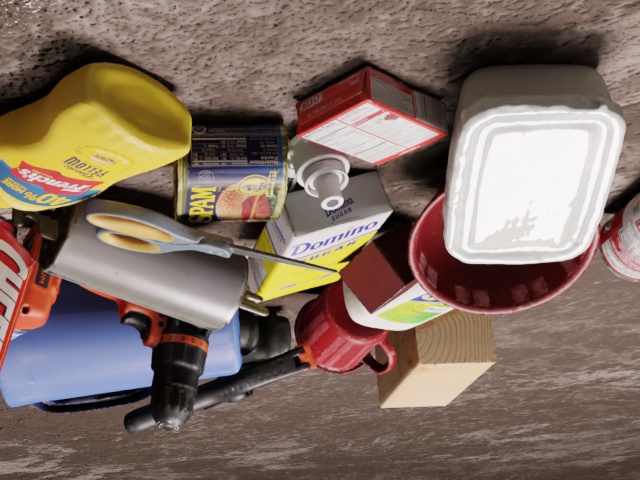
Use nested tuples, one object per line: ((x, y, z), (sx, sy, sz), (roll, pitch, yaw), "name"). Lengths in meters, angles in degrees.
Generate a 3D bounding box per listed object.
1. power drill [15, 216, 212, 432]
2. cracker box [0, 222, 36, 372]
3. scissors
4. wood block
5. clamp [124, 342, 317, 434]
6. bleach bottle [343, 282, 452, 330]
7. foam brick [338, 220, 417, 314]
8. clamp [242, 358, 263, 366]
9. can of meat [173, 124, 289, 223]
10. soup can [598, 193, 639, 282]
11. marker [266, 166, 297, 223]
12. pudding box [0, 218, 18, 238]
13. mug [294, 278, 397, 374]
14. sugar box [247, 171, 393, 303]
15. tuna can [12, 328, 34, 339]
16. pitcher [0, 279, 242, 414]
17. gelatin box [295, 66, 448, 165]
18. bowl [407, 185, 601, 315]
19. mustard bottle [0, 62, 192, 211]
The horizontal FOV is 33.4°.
((-0.186, 0.068, 0.970), (0.187, 0.184, 0.057), (21, 147, -27), "power drill")
((-0.302, 0.019, 0.750), (0.072, 0.164, 0.213), (-12, 137, 21), "cracker box")
((-0.094, 0.007, 0.857), (0.201, 0.016, 0.096), (18, 161, -22), "scissors")
((0.132, 0.133, 1.277), (0.090, 0.090, 0.206), (0, 158, -9), "wood block")
((-0.093, 0.160, 1.178), (0.210, 0.036, 0.164), (-23, 173, 17), "clamp")
((0.142, 0.020, 1.031), (0.102, 0.068, 0.251), (13, 151, -40), "bleach bottle")
((0.065, 0.025, 0.986), (0.053, 0.051, 0.078), (-43, 171, 33), "foam brick")
((-0.125, 0.158, 1.377), (0.172, 0.039, 0.120), (-5, 154, 22), "clamp")
((-0.071, -0.051, 0.830), (0.084, 0.057, 0.102), (-1, 159, -10), "can of meat")
((0.303, -0.011, 0.963), (0.068, 0.068, 0.102), (1, 158, -11), "soup can")
((-0.032, -0.042, 0.906), (0.020, 0.020, 0.121), (1, 158, -11), "marker")
((-0.328, -0.002, 0.905), (0.114, 0.039, 0.090), (-8, 157, 17), "pudding box")
((0.037, 0.096, 1.150), (0.093, 0.117, 0.082), (-38, 172, -33), "mug")
((-0.006, 0.002, 0.958), (0.093, 0.048, 0.176), (-16, 166, -20), "sugar box")
((-0.295, 0.050, 0.976), (0.034, 0.086, 0.086), (-28, 150, 21), "tuna can")
((-0.204, 0.102, 1.100), (0.242, 0.145, 0.149), (-4, 174, -4), "pitcher")
((0.038, -0.089, 0.782), (0.089, 0.030, 0.073), (17, 153, -40), "gelatin box")
((0.152, -0.012, 0.909), (0.162, 0.055, 0.162), (-1, 130, -2), "bowl")
((-0.190, -0.064, 0.778), (0.192, 0.058, 0.096), (-19, 152, 36), "mustard bottle")
